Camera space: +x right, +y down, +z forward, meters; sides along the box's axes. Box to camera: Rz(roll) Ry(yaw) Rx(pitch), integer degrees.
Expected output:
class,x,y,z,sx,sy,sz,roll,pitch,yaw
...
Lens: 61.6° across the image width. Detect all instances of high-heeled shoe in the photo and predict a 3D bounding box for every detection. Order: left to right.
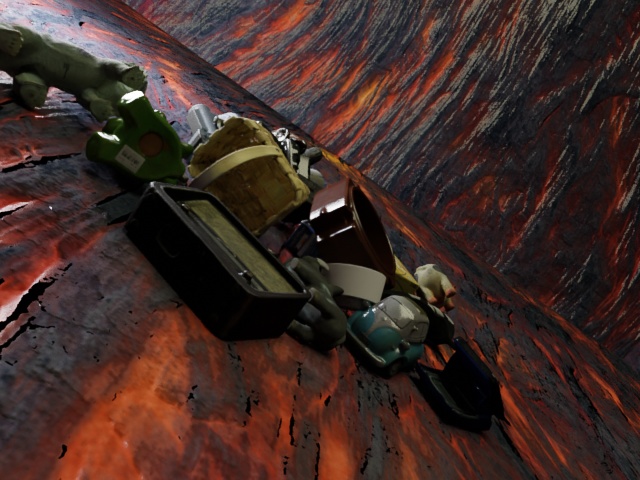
class,x,y,z,sx,sy,sz,roll,pitch,yaw
high-heeled shoe,0.165,0.134,1.018,0.248,0.086,0.145,34,8,-18

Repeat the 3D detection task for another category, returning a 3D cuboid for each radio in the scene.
class,x,y,z,sx,sy,sz,roll,pitch,yaw
radio,-0.131,0.022,0.675,0.230,0.073,0.131,42,15,25

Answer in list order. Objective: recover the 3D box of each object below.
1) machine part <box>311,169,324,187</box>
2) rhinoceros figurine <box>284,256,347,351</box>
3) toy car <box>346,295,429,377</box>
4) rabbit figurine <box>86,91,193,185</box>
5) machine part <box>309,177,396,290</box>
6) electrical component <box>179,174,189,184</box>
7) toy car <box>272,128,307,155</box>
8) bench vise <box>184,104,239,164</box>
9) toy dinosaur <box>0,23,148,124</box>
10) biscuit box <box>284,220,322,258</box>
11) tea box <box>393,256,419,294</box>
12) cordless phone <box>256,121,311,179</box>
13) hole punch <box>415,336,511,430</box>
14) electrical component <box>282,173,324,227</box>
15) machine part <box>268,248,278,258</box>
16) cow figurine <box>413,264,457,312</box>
class,x,y,z,sx,sy,sz,roll,pitch,yaw
machine part,-0.052,-0.163,1.474,0.079,0.079,0.243,39,15,14
rhinoceros figurine,-0.010,0.078,0.780,0.112,0.073,0.190,27,16,-26
toy car,0.118,0.139,0.829,0.161,0.103,0.109,15,26,-51
rabbit figurine,-0.277,-0.155,0.842,0.159,0.121,0.170,28,1,-37
machine part,0.068,-0.004,1.019,0.200,0.087,0.201,58,21,-21
electrical component,-0.272,-0.135,0.966,0.094,0.021,0.063,35,13,-2
toy car,-0.120,-0.241,1.306,0.202,0.053,0.089,5,-13,36
bench vise,-0.190,-0.198,1.182,0.240,0.129,0.224,14,28,-48
toy dinosaur,-0.436,-0.282,0.887,0.404,0.131,0.192,18,10,-41
biscuit box,-0.002,-0.003,1.092,0.059,0.063,0.202,40,15,9
tea box,0.134,0.065,1.181,0.098,0.068,0.170,29,16,-25
cordless phone,-0.092,-0.164,1.168,0.184,0.089,0.146,43,42,-62
hole punch,0.218,0.232,0.832,0.142,0.092,0.115,50,-10,53
electrical component,-0.060,-0.083,1.104,0.134,0.115,0.058,23,57,-41
machine part,-0.097,0.031,0.806,0.084,0.039,0.139,37,11,-17
cow figurine,0.248,0.110,1.218,0.194,0.085,0.127,60,5,-64
